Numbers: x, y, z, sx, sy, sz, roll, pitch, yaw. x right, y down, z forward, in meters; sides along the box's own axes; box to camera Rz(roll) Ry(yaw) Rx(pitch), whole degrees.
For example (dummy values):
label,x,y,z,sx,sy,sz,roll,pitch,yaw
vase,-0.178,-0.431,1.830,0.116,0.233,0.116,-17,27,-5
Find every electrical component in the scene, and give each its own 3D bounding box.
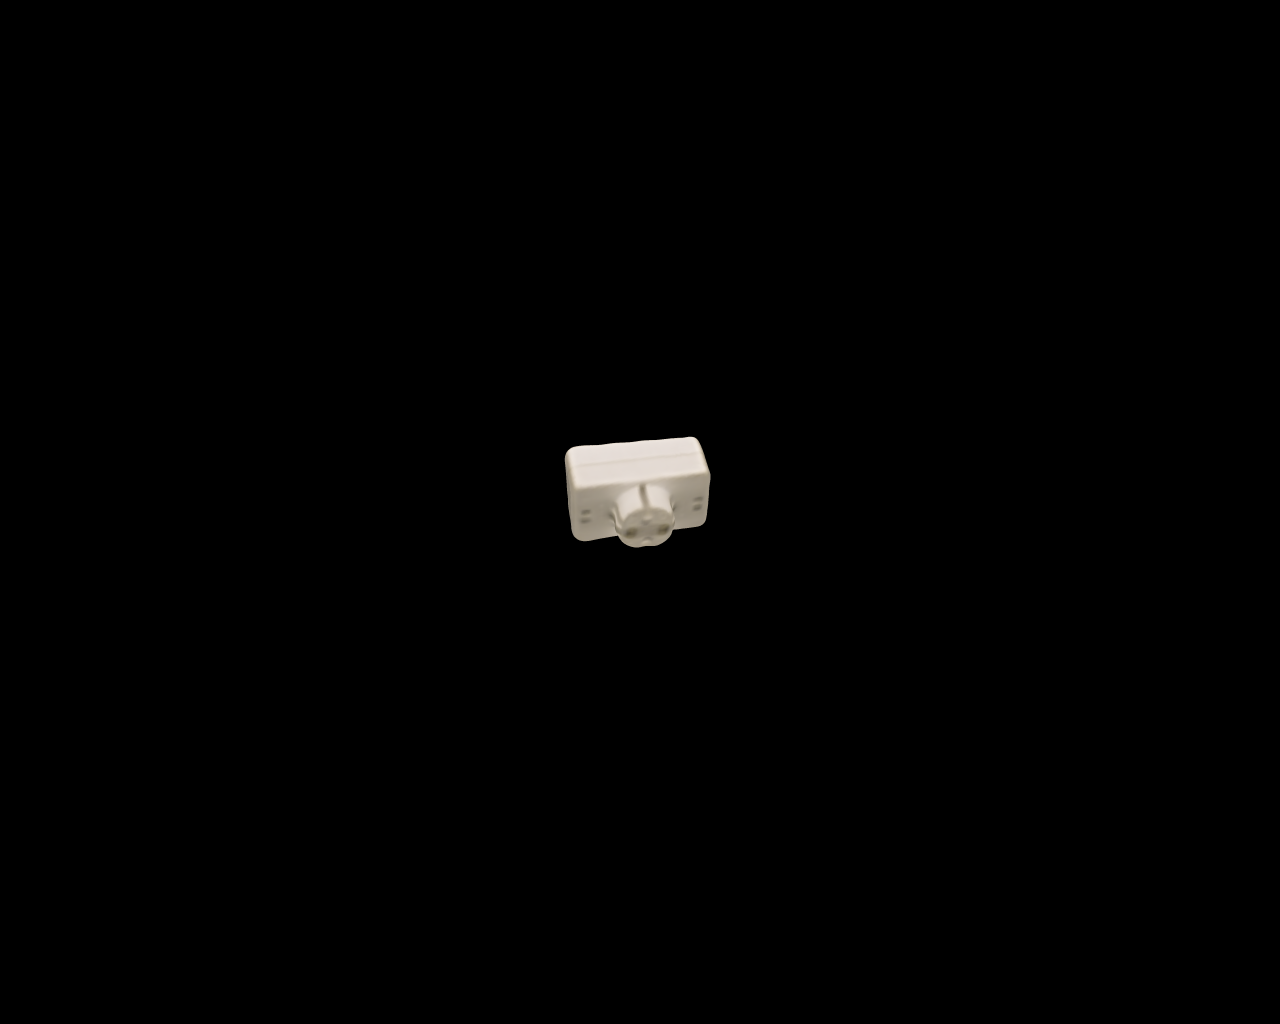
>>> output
label,x,y,z,sx,sy,sz,roll,pitch,yaw
electrical component,0.001,-0.003,0.650,0.083,0.047,0.076,-6,43,-7
